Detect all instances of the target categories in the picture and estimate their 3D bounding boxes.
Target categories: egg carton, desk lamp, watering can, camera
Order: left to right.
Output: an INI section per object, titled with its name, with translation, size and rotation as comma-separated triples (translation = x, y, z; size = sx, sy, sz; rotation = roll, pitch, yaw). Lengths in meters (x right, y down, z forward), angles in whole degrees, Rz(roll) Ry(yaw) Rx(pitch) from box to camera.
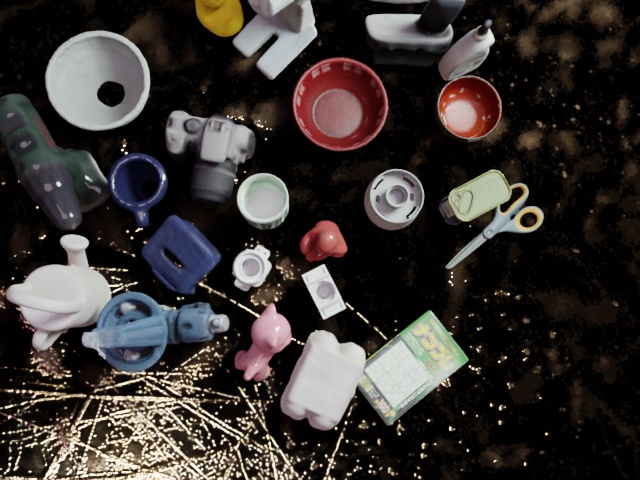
[watering can]
translation = -0.397, 0.079, 0.866
size = 0.101, 0.194, 0.173
rotation = -3, 85, -3
[camera]
translation = -0.187, -0.132, 0.941
size = 0.143, 0.100, 0.137
rotation = 10, 85, -2
[desk lamp]
translation = -0.044, -0.390, 0.913
size = 0.118, 0.213, 0.203
rotation = 41, 85, 1
[egg carton]
translation = 0.007, 0.230, 0.936
size = 0.107, 0.069, 0.150
rotation = 24, 84, 0

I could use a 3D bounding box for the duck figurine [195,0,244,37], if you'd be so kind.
[duck figurine]
translation = -0.175, -0.405, 0.972
size = 0.077, 0.086, 0.104
rotation = -34, 87, -5

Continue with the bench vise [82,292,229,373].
[bench vise]
translation = -0.252, 0.124, 0.856
size = 0.207, 0.219, 0.121
rotation = -23, 86, -4

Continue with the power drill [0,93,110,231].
[power drill]
translation = -0.399, -0.104, 0.874
size = 0.075, 0.208, 0.229
rotation = -33, 87, -5

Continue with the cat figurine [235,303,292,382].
[cat figurine]
translation = -0.088, 0.167, 0.912
size = 0.067, 0.117, 0.128
rotation = 29, 84, 0

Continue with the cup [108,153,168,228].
[cup]
translation = -0.285, -0.075, 0.934
size = 0.091, 0.095, 0.118
rotation = -8, 86, -3

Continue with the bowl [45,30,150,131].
[bowl]
translation = -0.359, -0.255, 0.956
size = 0.167, 0.074, 0.167
rotation = 0, 85, -3

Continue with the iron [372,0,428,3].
[iron]
translation = 0.144, -0.487, 0.967
size = 0.258, 0.141, 0.119
rotation = 6, 85, -2

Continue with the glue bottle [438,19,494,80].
[glue bottle]
translation = 0.250, -0.319, 0.942
size = 0.078, 0.173, 0.037
rotation = -24, 86, -4

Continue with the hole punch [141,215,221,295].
[hole punch]
translation = -0.227, 0.027, 0.930
size = 0.108, 0.091, 0.101
rotation = 45, 85, 2

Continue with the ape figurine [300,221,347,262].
[ape figurine]
translation = 0.009, 0.003, 0.944
size = 0.078, 0.092, 0.076
rotation = 24, 84, 0

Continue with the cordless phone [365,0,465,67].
[cordless phone]
translation = 0.153, -0.361, 0.935
size = 0.147, 0.185, 0.094
rotation = -3, 85, -3
